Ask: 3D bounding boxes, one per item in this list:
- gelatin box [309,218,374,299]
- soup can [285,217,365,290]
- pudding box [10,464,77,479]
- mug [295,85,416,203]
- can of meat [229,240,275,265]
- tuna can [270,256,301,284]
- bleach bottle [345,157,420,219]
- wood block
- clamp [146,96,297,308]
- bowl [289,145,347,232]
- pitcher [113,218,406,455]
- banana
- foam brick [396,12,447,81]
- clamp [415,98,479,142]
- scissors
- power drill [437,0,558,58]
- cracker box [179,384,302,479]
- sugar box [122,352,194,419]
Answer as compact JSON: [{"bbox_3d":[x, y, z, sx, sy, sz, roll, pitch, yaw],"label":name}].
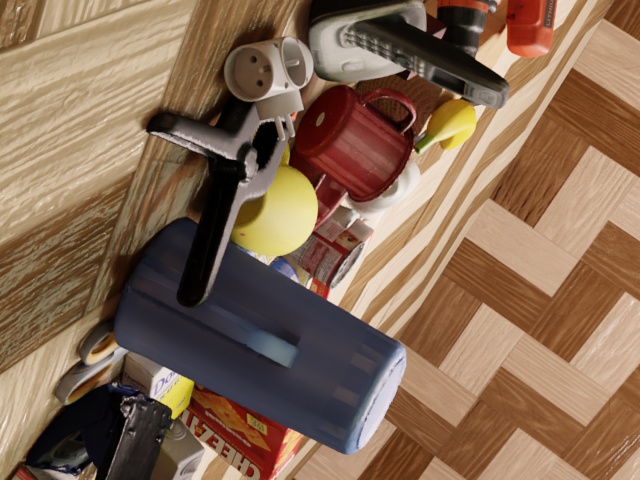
[{"bbox_3d":[0.025,0.025,1.316,0.089,0.030,0.073,-48,168,-27],"label":"gelatin box"},{"bbox_3d":[-0.008,0.002,1.239,0.068,0.102,0.068,-51,169,-15],"label":"soup can"},{"bbox_3d":[-0.287,0.263,1.039,0.090,0.039,0.113,-53,171,-7],"label":"pudding box"},{"bbox_3d":[0.038,-0.102,1.019,0.117,0.081,0.093,-37,-145,31],"label":"mug"},{"bbox_3d":[-0.068,-0.005,1.093,0.083,0.057,0.102,-48,167,-22],"label":"can of meat"},{"bbox_3d":[-0.064,0.053,1.207,0.033,0.086,0.086,-44,165,-47],"label":"tuna can"},{"bbox_3d":[0.073,-0.066,1.305,0.102,0.068,0.251,-38,-178,6],"label":"bleach bottle"},{"bbox_3d":[0.141,-0.218,1.233,0.205,0.091,0.090,-43,164,-43],"label":"wood block"},{"bbox_3d":[-0.073,-0.053,0.874,0.209,0.036,0.164,-45,140,-56],"label":"clamp"},{"bbox_3d":[0.005,-0.084,1.158,0.162,0.055,0.162,-51,169,-15],"label":"bowl"},{"bbox_3d":[-0.053,0.087,0.937,0.149,0.243,0.145,-45,156,-49],"label":"pitcher"},{"bbox_3d":[0.146,-0.129,1.199,0.070,0.037,0.197,-35,174,16],"label":"banana"},{"bbox_3d":[0.074,-0.202,1.040,0.051,0.078,0.053,-37,158,-53],"label":"foam brick"},{"bbox_3d":[0.138,-0.186,1.352,0.171,0.120,0.039,-30,148,6],"label":"clamp"},{"bbox_3d":[-0.177,0.084,1.015,0.201,0.016,0.096,-43,164,-45],"label":"scissors"},{"bbox_3d":[0.189,-0.249,1.146,0.187,0.057,0.184,4,95,-54],"label":"power drill"},{"bbox_3d":[-0.099,0.203,1.311,0.072,0.164,0.214,-45,165,-31],"label":"cracker box"},{"bbox_3d":[-0.173,0.153,1.158,0.093,0.048,0.176,-45,167,-36],"label":"sugar box"}]
